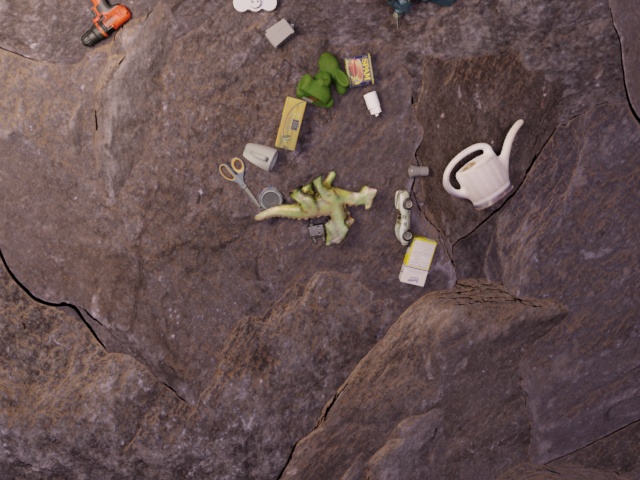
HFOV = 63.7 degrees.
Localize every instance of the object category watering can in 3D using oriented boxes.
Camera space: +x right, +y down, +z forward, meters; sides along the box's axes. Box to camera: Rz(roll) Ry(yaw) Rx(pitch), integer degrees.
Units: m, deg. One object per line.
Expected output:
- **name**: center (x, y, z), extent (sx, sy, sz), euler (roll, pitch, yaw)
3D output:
- **watering can**: center (0.602, -0.248, 1.801), extent (0.347, 0.105, 0.222), euler (-33, 104, 5)

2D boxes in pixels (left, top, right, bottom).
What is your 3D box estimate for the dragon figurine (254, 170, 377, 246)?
- **dragon figurine**: center (0.005, -0.089, 1.771), extent (0.410, 0.122, 0.242), euler (-31, 93, 3)
